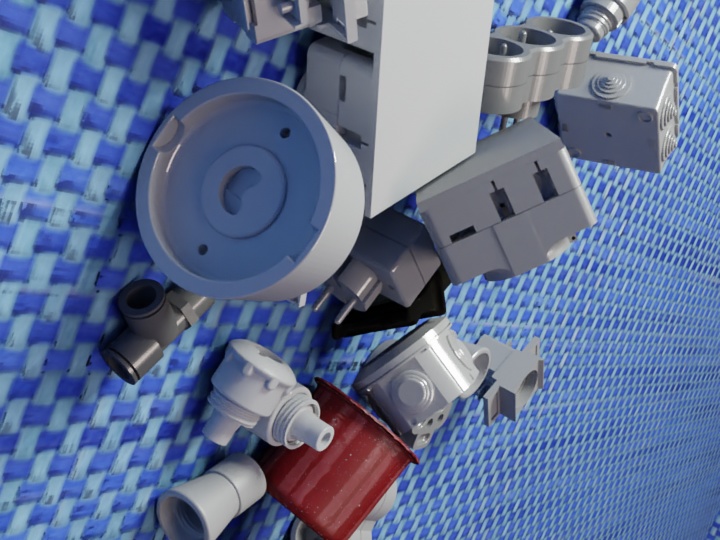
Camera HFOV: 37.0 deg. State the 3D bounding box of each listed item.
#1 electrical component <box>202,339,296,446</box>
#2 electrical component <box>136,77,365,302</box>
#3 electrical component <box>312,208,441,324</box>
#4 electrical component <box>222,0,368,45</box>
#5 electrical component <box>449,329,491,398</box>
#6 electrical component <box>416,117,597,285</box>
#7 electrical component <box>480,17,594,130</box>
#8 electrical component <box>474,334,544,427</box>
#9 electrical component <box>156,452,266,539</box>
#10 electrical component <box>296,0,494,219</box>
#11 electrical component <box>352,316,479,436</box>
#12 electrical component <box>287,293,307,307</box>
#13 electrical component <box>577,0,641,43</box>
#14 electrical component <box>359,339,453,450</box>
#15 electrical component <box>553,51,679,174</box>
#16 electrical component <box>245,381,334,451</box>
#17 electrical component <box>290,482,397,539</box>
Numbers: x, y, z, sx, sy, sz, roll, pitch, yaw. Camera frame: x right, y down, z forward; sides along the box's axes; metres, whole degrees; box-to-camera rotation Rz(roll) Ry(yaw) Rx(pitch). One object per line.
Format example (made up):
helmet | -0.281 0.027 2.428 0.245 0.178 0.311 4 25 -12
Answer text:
electrical component | -0.072 0.076 0.651 0.062 0.048 0.048 -57 151 3
electrical component | -0.050 -0.035 0.537 0.108 0.108 0.060 -64 156 2
electrical component | 0.000 0.000 0.679 0.076 0.066 0.047 -53 149 -16
electrical component | -0.038 -0.168 0.485 0.063 0.078 0.121 -23 136 -18
electrical component | 0.069 0.070 0.854 0.045 0.055 0.045 -37 142 -37
electrical component | 0.087 -0.044 0.676 0.150 0.089 0.061 -79 144 -77
electrical component | 0.112 -0.130 0.762 0.138 0.052 0.073 -27 134 -46
electrical component | 0.123 0.093 0.949 0.081 0.064 0.042 -44 145 -30
electrical component | -0.091 0.144 0.680 0.065 0.044 0.044 -30 137 -50
electrical component | 0.020 -0.139 0.605 0.105 0.060 0.186 -34 140 -40
electrical component | 0.039 0.072 0.737 0.080 0.051 0.080 -36 178 -1
electrical component | -0.051 -0.019 0.609 0.064 0.042 0.081 -22 130 -47
electrical component | 0.192 -0.205 0.839 0.078 0.040 0.040 -55 150 -13
electrical component | 0.036 0.087 0.815 0.058 0.057 0.078 0 113 -57
electrical component | 0.208 -0.127 0.872 0.048 0.100 0.099 -64 153 -24
electrical component | -0.045 0.093 0.687 0.043 0.062 0.043 -37 142 -37
electrical component | -0.015 0.209 0.838 0.138 0.052 0.074 -63 150 0
